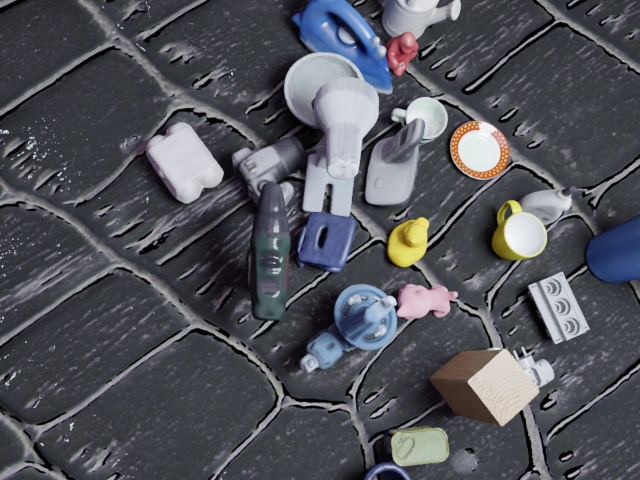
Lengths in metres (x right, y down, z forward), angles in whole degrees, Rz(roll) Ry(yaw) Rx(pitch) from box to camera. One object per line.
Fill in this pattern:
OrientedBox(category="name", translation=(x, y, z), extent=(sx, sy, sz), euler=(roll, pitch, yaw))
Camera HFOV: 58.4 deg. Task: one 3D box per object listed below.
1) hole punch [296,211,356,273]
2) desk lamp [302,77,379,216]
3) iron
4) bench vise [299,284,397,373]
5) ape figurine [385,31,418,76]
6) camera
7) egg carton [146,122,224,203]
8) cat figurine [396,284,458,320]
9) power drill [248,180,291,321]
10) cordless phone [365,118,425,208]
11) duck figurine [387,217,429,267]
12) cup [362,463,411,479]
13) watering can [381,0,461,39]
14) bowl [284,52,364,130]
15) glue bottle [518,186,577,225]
OrientedBox(category="hole punch", translation=(0.010, 0.004, 1.096), extent=(0.101, 0.091, 0.109), euler=(16, 76, -3))
OrientedBox(category="desk lamp", translation=(0.037, -0.169, 1.075), extent=(0.118, 0.213, 0.203), euler=(7, 77, -5))
OrientedBox(category="iron", translation=(0.067, -0.417, 1.170), extent=(0.258, 0.141, 0.119), euler=(43, 76, 4))
OrientedBox(category="bench vise", translation=(0.064, 0.163, 1.002), extent=(0.121, 0.219, 0.207), euler=(33, 76, 2))
OrientedBox(category="ape figurine", translation=(0.175, -0.403, 1.205), extent=(0.078, 0.092, 0.076), euler=(-21, 81, -11))
OrientedBox(category="camera", translation=(-0.084, -0.135, 1.111), extent=(0.137, 0.100, 0.143), euler=(-33, 83, -12))
OrientedBox(category="egg carton", translation=(-0.264, -0.149, 1.108), extent=(0.107, 0.069, 0.150), euler=(-36, 84, -13))
OrientedBox(category="cat figurine", translation=(0.197, 0.114, 1.081), extent=(0.128, 0.117, 0.067), euler=(-7, 78, -8))
OrientedBox(category="power drill", translation=(-0.091, 0.032, 1.018), extent=(0.075, 0.208, 0.230), euler=(0, 78, -6))
OrientedBox(category="cordless phone", translation=(0.151, -0.146, 1.098), extent=(0.094, 0.185, 0.147), euler=(9, 77, -4))
OrientedBox(category="duck figurine", translation=(0.178, 0.001, 1.120), extent=(0.077, 0.086, 0.105), euler=(33, 76, 1))
OrientedBox(category="cup", translation=(0.111, 0.449, 1.009), extent=(0.092, 0.095, 0.118), euler=(2, 77, -6))
OrientedBox(category="watering can", translation=(0.203, -0.504, 1.178), extent=(0.173, 0.194, 0.101), euler=(5, 77, -5))
OrientedBox(category="bowl", translation=(0.007, -0.292, 1.169), extent=(0.167, 0.074, 0.167), euler=(1, 78, -6))
OrientedBox(category="glue bottle", translation=(0.454, -0.075, 1.125), extent=(0.078, 0.173, 0.037), euler=(22, 76, -1))
